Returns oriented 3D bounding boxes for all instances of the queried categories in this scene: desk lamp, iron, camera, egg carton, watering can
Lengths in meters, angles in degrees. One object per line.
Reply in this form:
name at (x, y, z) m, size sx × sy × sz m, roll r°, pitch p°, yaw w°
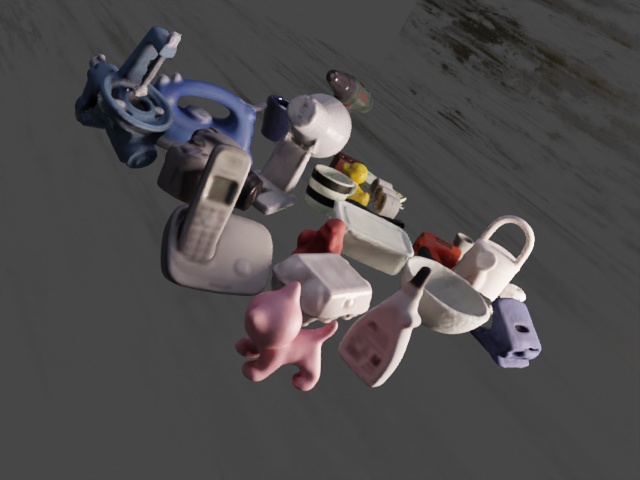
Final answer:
desk lamp at (-0.043, -0.170, 1.055) m, size 0.118 × 0.213 × 0.204 m, roll 35°, pitch 24°, yaw 9°
iron at (-0.228, -0.231, 1.044) m, size 0.259 × 0.141 × 0.118 m, roll 19°, pitch 26°, yaw -27°
camera at (-0.165, -0.112, 0.934) m, size 0.137 × 0.100 × 0.143 m, roll 33°, pitch 23°, yaw 4°
egg carton at (0.004, 0.070, 0.819) m, size 0.151 × 0.069 × 0.107 m, roll 0°, pitch 39°, yaw -51°
watering can at (0.340, 0.042, 1.122) m, size 0.101 × 0.194 × 0.173 m, roll 31°, pitch 23°, yaw 0°

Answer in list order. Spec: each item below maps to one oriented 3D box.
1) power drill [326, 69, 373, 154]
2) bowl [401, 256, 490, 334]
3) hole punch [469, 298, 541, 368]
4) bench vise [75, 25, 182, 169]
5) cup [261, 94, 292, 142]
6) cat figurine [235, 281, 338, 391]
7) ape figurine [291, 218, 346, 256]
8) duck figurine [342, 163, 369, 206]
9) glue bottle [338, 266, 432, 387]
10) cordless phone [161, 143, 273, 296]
power drill at (0.045, -0.330, 1.483) m, size 0.075 × 0.208 × 0.230 m, roll 41°, pitch 25°, yaw 21°
bowl at (0.199, 0.106, 0.977) m, size 0.168 × 0.074 × 0.167 m, roll 26°, pitch 24°, yaw -12°
hole punch at (0.340, 0.164, 1.012) m, size 0.109 × 0.091 × 0.100 m, roll 10°, pitch 31°, yaw -40°
bench vise at (-0.303, -0.250, 0.892) m, size 0.207 × 0.219 × 0.122 m, roll 36°, pitch 24°, yaw 11°
cup at (-0.091, -0.283, 1.370) m, size 0.118 × 0.095 × 0.091 m, roll 5°, pitch 34°, yaw -45°
cat figurine at (-0.039, 0.102, 0.645) m, size 0.128 × 0.117 × 0.067 m, roll 17°, pitch 27°, yaw -30°
ape figurine at (0.009, 0.003, 0.928) m, size 0.076 × 0.092 × 0.077 m, roll 8°, pitch 33°, yaw -43°
duck figurine at (0.077, -0.129, 1.278) m, size 0.104 × 0.086 × 0.078 m, roll 45°, pitch 27°, yaw 28°
glue bottle at (0.092, 0.103, 0.730) m, size 0.078 × 0.173 × 0.037 m, roll 45°, pitch 27°, yaw 29°
cordless phone at (-0.109, -0.023, 0.722) m, size 0.148 × 0.185 × 0.094 m, roll 12°, pitch 30°, yaw -37°
